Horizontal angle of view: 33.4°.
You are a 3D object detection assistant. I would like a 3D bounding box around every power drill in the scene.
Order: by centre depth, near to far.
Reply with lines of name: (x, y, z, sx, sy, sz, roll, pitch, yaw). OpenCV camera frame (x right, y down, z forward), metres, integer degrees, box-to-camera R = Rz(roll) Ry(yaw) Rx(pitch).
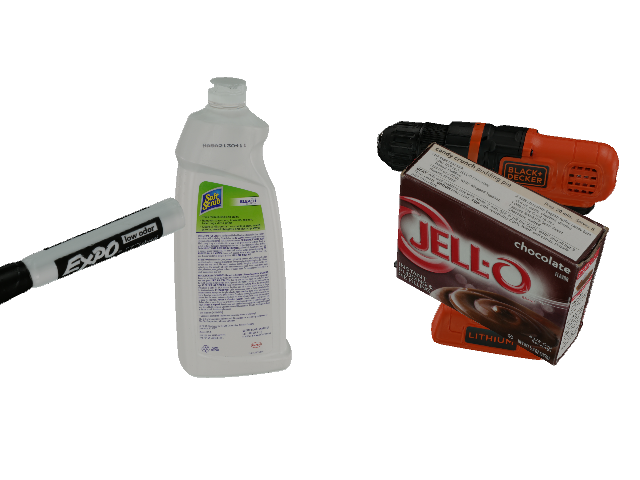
power drill: (0.132, -0.003, 0.850, 0.184, 0.188, 0.057, 9, 29, 15)

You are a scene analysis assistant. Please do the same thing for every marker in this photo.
marker: (-0.127, 0.006, 0.566, 0.120, 0.020, 0.020, -25, 13, -31)

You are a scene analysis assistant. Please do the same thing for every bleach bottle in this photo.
bleach bottle: (-0.072, -0.011, 0.898, 0.102, 0.251, 0.068, -4, 21, -17)

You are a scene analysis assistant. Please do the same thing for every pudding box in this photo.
pudding box: (0.097, 0.007, 0.596, 0.114, 0.090, 0.039, 28, 57, 24)

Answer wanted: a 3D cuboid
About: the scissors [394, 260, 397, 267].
scissors: (0.117, -0.010, 1.228, 0.201, 0.016, 0.096, -12, 40, -46)
